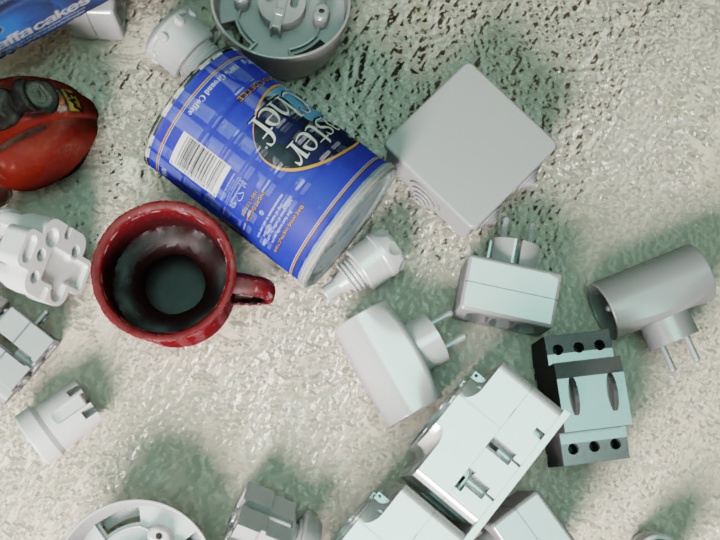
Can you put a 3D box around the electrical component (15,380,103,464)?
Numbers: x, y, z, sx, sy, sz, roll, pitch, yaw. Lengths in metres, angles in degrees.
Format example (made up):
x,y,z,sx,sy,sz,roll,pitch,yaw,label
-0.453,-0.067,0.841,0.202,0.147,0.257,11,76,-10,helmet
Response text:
x,y,z,sx,sy,sz,roll,pitch,yaw,label
-0.203,0.102,0.727,0.046,0.040,0.040,-36,82,-15,electrical component

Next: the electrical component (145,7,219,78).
x,y,z,sx,sy,sz,roll,pitch,yaw,label
-0.121,-0.156,0.781,0.062,0.048,0.048,42,80,-1,electrical component

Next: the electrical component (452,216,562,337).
x,y,z,sx,sy,sz,roll,pitch,yaw,label
0.106,0.001,0.756,0.066,0.047,0.076,12,78,0,electrical component

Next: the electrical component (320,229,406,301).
x,y,z,sx,sy,sz,roll,pitch,yaw,label
0.000,0.000,0.758,0.061,0.035,0.035,-35,82,-6,electrical component

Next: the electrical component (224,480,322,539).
x,y,z,sx,sy,sz,roll,pitch,yaw,label
-0.058,0.175,0.709,0.055,0.066,0.048,24,117,-8,electrical component

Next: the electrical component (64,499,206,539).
x,y,z,sx,sy,sz,roll,pitch,yaw,label
-0.143,0.198,0.696,0.099,0.064,0.099,0,78,-2,electrical component

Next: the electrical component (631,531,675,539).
x,y,z,sx,sy,sz,roll,pitch,yaw,label
0.199,0.192,0.714,0.035,0.061,0.035,1,78,-2,electrical component

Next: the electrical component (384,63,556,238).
x,y,z,sx,sy,sz,roll,pitch,yaw,label
0.076,-0.083,0.771,0.100,0.048,0.100,44,80,6,electrical component

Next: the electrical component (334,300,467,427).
x,y,z,sx,sy,sz,roll,pitch,yaw,label
0.035,0.056,0.744,0.079,0.043,0.077,-29,81,-8,electrical component

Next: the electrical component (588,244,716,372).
x,y,z,sx,sy,sz,roll,pitch,yaw,label
0.212,0.032,0.756,0.077,0.044,0.079,-22,80,-7,electrical component

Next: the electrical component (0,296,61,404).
x,y,z,sx,sy,sz,roll,pitch,yaw,label
-0.242,0.048,0.733,0.055,0.048,0.066,39,79,-2,electrical component

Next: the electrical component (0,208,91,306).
x,y,z,sx,sy,sz,roll,pitch,yaw,label
-0.230,-0.011,0.733,0.057,0.078,0.058,13,78,21,electrical component

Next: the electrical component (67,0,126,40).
x,y,z,sx,sy,sz,roll,pitch,yaw,label
-0.212,-0.216,0.786,0.076,0.047,0.083,1,78,-2,electrical component

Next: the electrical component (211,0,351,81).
x,y,z,sx,sy,sz,roll,pitch,yaw,label
-0.057,-0.187,0.778,0.099,0.064,0.099,1,79,-3,electrical component

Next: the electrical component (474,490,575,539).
x,y,z,sx,sy,sz,roll,pitch,yaw,label
0.095,0.186,0.708,0.077,0.065,0.047,-35,82,-9,electrical component

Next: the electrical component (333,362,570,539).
x,y,z,sx,sy,sz,roll,pitch,yaw,label
0.044,0.149,0.693,0.060,0.105,0.186,39,79,6,electrical component
